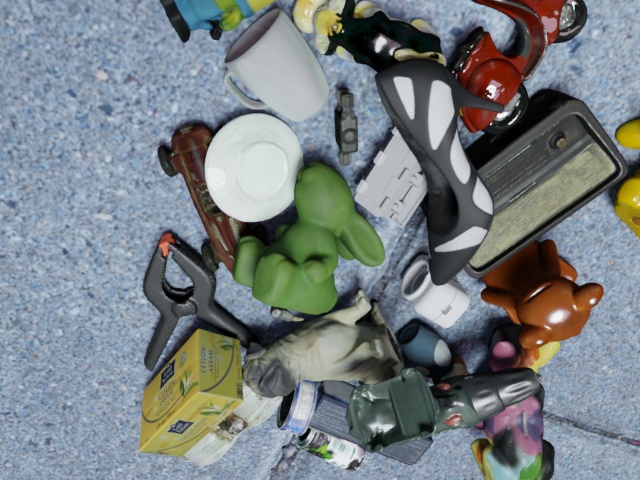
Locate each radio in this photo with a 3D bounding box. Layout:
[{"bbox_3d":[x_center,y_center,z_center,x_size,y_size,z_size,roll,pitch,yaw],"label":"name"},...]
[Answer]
[{"bbox_3d":[0.244,-0.071,0.673,0.229,0.073,0.131,-39,112,12],"label":"radio"}]

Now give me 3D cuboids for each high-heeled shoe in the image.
[{"bbox_3d":[0.109,-0.061,0.577,0.145,0.086,0.248,5,111,-13],"label":"high-heeled shoe"}]

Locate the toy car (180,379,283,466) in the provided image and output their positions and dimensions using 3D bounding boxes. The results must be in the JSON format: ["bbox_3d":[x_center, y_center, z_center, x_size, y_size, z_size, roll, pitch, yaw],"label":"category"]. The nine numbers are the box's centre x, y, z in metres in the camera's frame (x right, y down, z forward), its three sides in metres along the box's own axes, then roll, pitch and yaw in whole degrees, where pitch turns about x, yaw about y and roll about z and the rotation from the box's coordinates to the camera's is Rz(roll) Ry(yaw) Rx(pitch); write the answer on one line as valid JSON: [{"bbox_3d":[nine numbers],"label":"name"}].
[{"bbox_3d":[-0.141,0.267,0.799,0.202,0.056,0.073,-42,112,13],"label":"toy car"}]

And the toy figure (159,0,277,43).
[{"bbox_3d":[-0.076,-0.266,0.544,0.180,0.089,0.082,-26,119,4],"label":"toy figure"}]

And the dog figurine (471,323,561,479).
[{"bbox_3d":[0.280,0.230,0.764,0.109,0.192,0.219,-1,130,2],"label":"dog figurine"}]

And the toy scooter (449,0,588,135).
[{"bbox_3d":[0.197,-0.217,0.602,0.135,0.075,0.183,29,105,-17],"label":"toy scooter"}]

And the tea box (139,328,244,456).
[{"bbox_3d":[-0.175,0.208,0.721,0.068,0.098,0.169,22,125,-31],"label":"tea box"}]

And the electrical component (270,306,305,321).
[{"bbox_3d":[-0.028,0.063,0.723,0.102,0.045,0.078,-31,115,8],"label":"electrical component"}]

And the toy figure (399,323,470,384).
[{"bbox_3d":[0.177,0.185,0.790,0.064,0.058,0.154,-47,109,-6],"label":"toy figure"}]

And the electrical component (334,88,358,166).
[{"bbox_3d":[0.031,-0.128,0.631,0.021,0.063,0.093,-4,116,-4],"label":"electrical component"}]

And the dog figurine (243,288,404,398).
[{"bbox_3d":[0.007,0.167,0.741,0.191,0.121,0.172,-26,131,13],"label":"dog figurine"}]

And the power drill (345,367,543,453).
[{"bbox_3d":[0.141,0.198,0.658,0.232,0.086,0.207,-27,159,25],"label":"power drill"}]

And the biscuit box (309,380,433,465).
[{"bbox_3d":[0.074,0.277,0.823,0.202,0.059,0.062,28,108,-16],"label":"biscuit box"}]

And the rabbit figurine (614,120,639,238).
[{"bbox_3d":[0.451,-0.093,0.680,0.162,0.122,0.173,36,93,-10],"label":"rabbit figurine"}]

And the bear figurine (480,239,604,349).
[{"bbox_3d":[0.286,0.073,0.677,0.132,0.196,0.120,39,102,-21],"label":"bear figurine"}]

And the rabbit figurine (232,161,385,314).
[{"bbox_3d":[-0.001,-0.002,0.633,0.159,0.121,0.170,19,93,-23],"label":"rabbit figurine"}]

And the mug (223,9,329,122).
[{"bbox_3d":[-0.049,-0.178,0.596,0.109,0.081,0.107,-29,124,29],"label":"mug"}]

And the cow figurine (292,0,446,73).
[{"bbox_3d":[0.051,-0.215,0.576,0.167,0.098,0.068,14,119,-12],"label":"cow figurine"}]

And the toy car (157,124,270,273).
[{"bbox_3d":[-0.126,-0.044,0.663,0.089,0.053,0.201,-17,114,-1],"label":"toy car"}]

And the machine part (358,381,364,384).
[{"bbox_3d":[0.132,0.236,0.809,0.139,0.084,0.039,27,64,-26],"label":"machine part"}]
